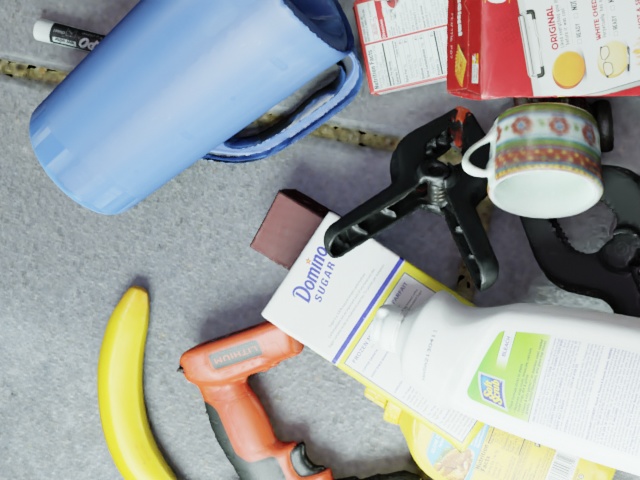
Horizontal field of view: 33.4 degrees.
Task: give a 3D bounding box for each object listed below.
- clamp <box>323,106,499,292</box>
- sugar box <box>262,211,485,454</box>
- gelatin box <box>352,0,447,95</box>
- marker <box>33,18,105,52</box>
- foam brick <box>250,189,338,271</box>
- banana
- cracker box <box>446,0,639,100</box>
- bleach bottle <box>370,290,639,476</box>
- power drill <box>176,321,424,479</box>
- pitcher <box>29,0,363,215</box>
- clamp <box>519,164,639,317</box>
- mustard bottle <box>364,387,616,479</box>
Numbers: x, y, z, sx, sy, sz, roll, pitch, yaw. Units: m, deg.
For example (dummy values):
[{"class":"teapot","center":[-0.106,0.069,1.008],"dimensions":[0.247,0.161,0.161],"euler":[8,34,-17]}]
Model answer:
[{"class":"clamp","center":[0.090,-0.031,0.759],"dimensions":[0.120,0.171,0.039],"euler":[23,143,16]},{"class":"sugar box","center":[0.056,0.065,0.770],"dimensions":[0.176,0.048,0.093],"euler":[34,91,10]},{"class":"gelatin box","center":[0.075,-0.155,0.817],"dimensions":[0.089,0.030,0.073],"euler":[-11,92,14]},{"class":"marker","center":[-0.180,-0.162,0.884],"dimensions":[0.121,0.020,0.020],"euler":[16,97,12]},{"class":"foam brick","center":[-0.005,0.001,0.834],"dimensions":[0.078,0.053,0.051],"euler":[31,99,10]},{"class":"banana","center":[-0.150,0.140,0.887],"dimensions":[0.069,0.037,0.198],"euler":[-17,91,-4]},{"class":"cracker box","center":[0.194,-0.179,0.716],"dimensions":[0.213,0.072,0.164],"euler":[-3,100,-15]},{"class":"bleach bottle","center":[0.153,0.081,0.683],"dimensions":[0.251,0.068,0.102],"euler":[16,92,23]},{"class":"power drill","center":[-0.021,0.156,0.843],"dimensions":[0.184,0.057,0.187],"euler":[-18,89,14]},{"class":"pitcher","center":[-0.096,-0.120,0.809],"dimensions":[0.243,0.144,0.149],"euler":[-36,82,23]},{"class":"clamp","center":[0.221,0.004,0.728],"dimensions":[0.165,0.036,0.210],"euler":[-50,60,13]},{"class":"mustard bottle","center":[0.125,0.145,0.807],"dimensions":[0.192,0.058,0.096],"euler":[21,98,12]}]
